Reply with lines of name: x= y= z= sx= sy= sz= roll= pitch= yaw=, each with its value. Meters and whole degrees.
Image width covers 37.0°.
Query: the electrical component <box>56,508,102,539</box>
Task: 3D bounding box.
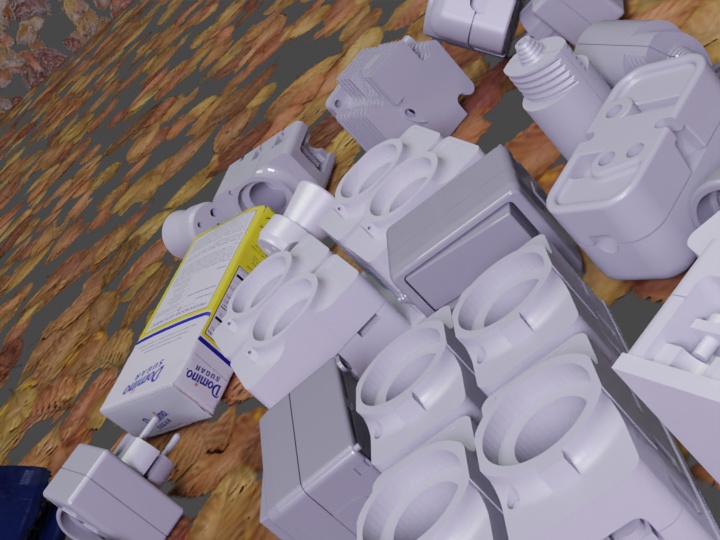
electrical component: x=-0.172 y=0.151 z=0.707 sx=0.040 sy=0.040 sz=0.046 roll=-32 pitch=21 yaw=28

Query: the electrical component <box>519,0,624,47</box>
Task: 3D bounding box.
electrical component: x=0.134 y=-0.175 z=0.728 sx=0.077 sy=0.047 sz=0.065 roll=-44 pitch=20 yaw=36

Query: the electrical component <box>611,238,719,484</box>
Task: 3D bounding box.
electrical component: x=0.157 y=0.044 z=0.287 sx=0.061 sy=0.089 sz=0.150 roll=-51 pitch=24 yaw=-11

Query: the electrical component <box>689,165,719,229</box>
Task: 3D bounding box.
electrical component: x=0.174 y=-0.042 z=0.459 sx=0.044 sy=0.044 sz=0.065 roll=-9 pitch=37 yaw=53

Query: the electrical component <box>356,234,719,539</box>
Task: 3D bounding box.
electrical component: x=0.058 y=0.066 z=0.424 sx=0.105 sy=0.060 sz=0.186 roll=-38 pitch=19 yaw=15

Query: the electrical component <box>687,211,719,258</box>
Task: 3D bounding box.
electrical component: x=0.175 y=-0.018 z=0.398 sx=0.089 sy=0.056 sz=0.050 roll=-41 pitch=24 yaw=9

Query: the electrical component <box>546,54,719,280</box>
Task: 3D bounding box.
electrical component: x=0.138 y=-0.044 z=0.495 sx=0.054 sy=0.059 sz=0.095 roll=-4 pitch=47 yaw=56

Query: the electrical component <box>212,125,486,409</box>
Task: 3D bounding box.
electrical component: x=0.000 y=0.000 z=0.645 sx=0.186 sy=0.060 sz=0.105 roll=-46 pitch=24 yaw=-3

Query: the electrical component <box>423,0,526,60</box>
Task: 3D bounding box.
electrical component: x=0.081 y=-0.184 z=0.756 sx=0.095 sy=0.059 sz=0.053 roll=-34 pitch=-39 yaw=-78

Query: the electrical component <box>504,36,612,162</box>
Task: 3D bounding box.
electrical component: x=0.113 y=-0.096 z=0.592 sx=0.043 sy=0.081 sz=0.043 roll=-36 pitch=25 yaw=20

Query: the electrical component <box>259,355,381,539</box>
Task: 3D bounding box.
electrical component: x=-0.010 y=0.092 z=0.512 sx=0.061 sy=0.062 sz=0.096 roll=-40 pitch=24 yaw=11

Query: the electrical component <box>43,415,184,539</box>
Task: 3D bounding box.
electrical component: x=-0.140 y=0.126 z=0.660 sx=0.047 sy=0.066 sz=0.076 roll=-5 pitch=46 yaw=56

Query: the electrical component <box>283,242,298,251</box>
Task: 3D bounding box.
electrical component: x=-0.055 y=0.015 z=0.735 sx=0.065 sy=0.044 sz=0.044 roll=-35 pitch=26 yaw=33

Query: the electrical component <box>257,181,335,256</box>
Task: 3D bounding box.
electrical component: x=-0.042 y=-0.030 z=0.780 sx=0.055 sy=0.045 sz=0.045 roll=-53 pitch=25 yaw=-16

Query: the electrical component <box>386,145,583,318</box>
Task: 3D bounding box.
electrical component: x=0.058 y=-0.006 z=0.558 sx=0.096 sy=0.062 sz=0.061 roll=-37 pitch=25 yaw=19

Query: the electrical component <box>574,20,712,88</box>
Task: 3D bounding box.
electrical component: x=0.159 y=-0.117 z=0.597 sx=0.043 sy=0.043 sz=0.081 roll=-47 pitch=24 yaw=-5

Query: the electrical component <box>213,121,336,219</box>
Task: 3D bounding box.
electrical component: x=-0.071 y=-0.071 z=0.885 sx=0.089 sy=0.050 sz=0.055 roll=-29 pitch=29 yaw=33

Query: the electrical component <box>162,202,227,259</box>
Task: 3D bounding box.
electrical component: x=-0.142 y=-0.035 z=0.948 sx=0.055 sy=0.045 sz=0.045 roll=-10 pitch=41 yaw=52
